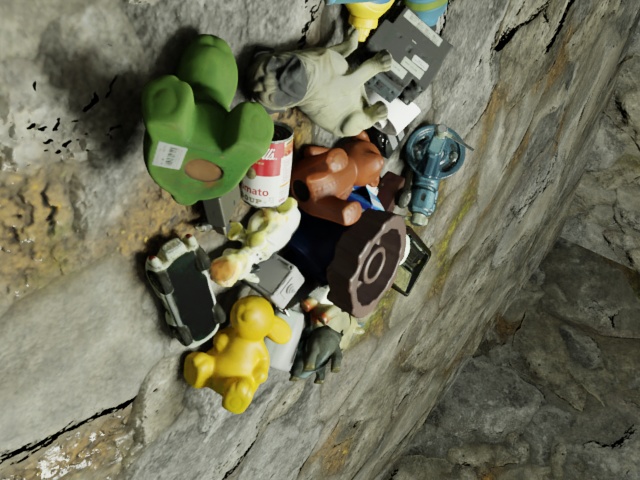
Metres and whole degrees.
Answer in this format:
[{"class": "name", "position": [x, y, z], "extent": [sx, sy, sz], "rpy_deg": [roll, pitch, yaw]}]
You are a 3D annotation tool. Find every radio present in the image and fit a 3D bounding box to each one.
[{"class": "radio", "position": [0.180, 0.041, 1.251], "extent": [0.131, 0.073, 0.229], "rpy_deg": [-58, 152, -2]}]

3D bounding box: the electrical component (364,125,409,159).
[{"class": "electrical component", "position": [0.122, -0.188, 0.977], "extent": [0.075, 0.048, 0.119], "rpy_deg": [-52, 149, -13]}]

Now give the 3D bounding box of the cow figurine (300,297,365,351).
[{"class": "cow figurine", "position": [0.031, 0.168, 1.131], "extent": [0.127, 0.086, 0.194], "rpy_deg": [-37, 143, -26]}]

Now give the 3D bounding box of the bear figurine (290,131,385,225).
[{"class": "bear figurine", "position": [0.051, -0.107, 0.859], "extent": [0.196, 0.132, 0.120], "rpy_deg": [-26, 110, -36]}]

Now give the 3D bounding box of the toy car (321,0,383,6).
[{"class": "toy car", "position": [0.053, -0.327, 0.632], "extent": [0.162, 0.103, 0.109], "rpy_deg": [-1, 127, -16]}]

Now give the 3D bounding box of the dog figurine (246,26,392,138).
[{"class": "dog figurine", "position": [-0.014, -0.189, 0.730], "extent": [0.190, 0.121, 0.172], "rpy_deg": [-25, 135, -25]}]

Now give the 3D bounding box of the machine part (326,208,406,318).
[{"class": "machine part", "position": [0.076, 0.035, 0.869], "extent": [0.179, 0.056, 0.179], "rpy_deg": [-39, 142, -38]}]

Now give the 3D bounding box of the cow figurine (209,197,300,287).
[{"class": "cow figurine", "position": [-0.095, 0.006, 0.799], "extent": [0.167, 0.068, 0.098], "rpy_deg": [-51, 156, -13]}]

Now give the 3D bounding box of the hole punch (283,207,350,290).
[{"class": "hole punch", "position": [-0.002, -0.003, 0.891], "extent": [0.142, 0.116, 0.092], "rpy_deg": [-43, 139, -28]}]

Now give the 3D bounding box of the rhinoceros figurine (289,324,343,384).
[{"class": "rhinoceros figurine", "position": [-0.023, 0.212, 1.016], "extent": [0.073, 0.112, 0.190], "rpy_deg": [7, 156, -21]}]

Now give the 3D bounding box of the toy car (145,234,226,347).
[{"class": "toy car", "position": [-0.182, 0.074, 0.733], "extent": [0.073, 0.056, 0.201], "rpy_deg": [-35, 142, -27]}]

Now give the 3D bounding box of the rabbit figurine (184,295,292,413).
[{"class": "rabbit figurine", "position": [-0.112, 0.162, 0.856], "extent": [0.162, 0.122, 0.173], "rpy_deg": [-18, 130, -55]}]

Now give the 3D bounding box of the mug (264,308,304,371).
[{"class": "mug", "position": [-0.070, 0.174, 0.984], "extent": [0.109, 0.081, 0.107], "rpy_deg": [51, 63, -84]}]

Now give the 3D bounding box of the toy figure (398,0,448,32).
[{"class": "toy figure", "position": [0.157, -0.391, 0.800], "extent": [0.082, 0.089, 0.180], "rpy_deg": [-52, 149, -28]}]

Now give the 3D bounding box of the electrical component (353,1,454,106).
[{"class": "electrical component", "position": [0.120, -0.272, 0.805], "extent": [0.134, 0.115, 0.058], "rpy_deg": [-55, -173, -25]}]

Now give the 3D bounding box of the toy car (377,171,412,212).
[{"class": "toy car", "position": [0.105, -0.036, 1.047], "extent": [0.202, 0.089, 0.053], "rpy_deg": [-63, 151, 2]}]

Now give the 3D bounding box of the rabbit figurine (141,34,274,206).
[{"class": "rabbit figurine", "position": [-0.116, -0.130, 0.566], "extent": [0.159, 0.121, 0.170], "rpy_deg": [117, -24, -56]}]

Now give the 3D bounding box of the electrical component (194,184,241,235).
[{"class": "electrical component", "position": [-0.138, -0.055, 0.698], "extent": [0.102, 0.045, 0.078], "rpy_deg": [84, 17, -51]}]

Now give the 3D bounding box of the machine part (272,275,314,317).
[{"class": "machine part", "position": [-0.031, 0.068, 0.944], "extent": [0.139, 0.084, 0.039], "rpy_deg": [-46, 149, -5]}]

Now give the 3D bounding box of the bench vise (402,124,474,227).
[{"class": "bench vise", "position": [0.219, -0.147, 1.071], "extent": [0.223, 0.129, 0.240], "rpy_deg": [-62, 170, -12]}]
